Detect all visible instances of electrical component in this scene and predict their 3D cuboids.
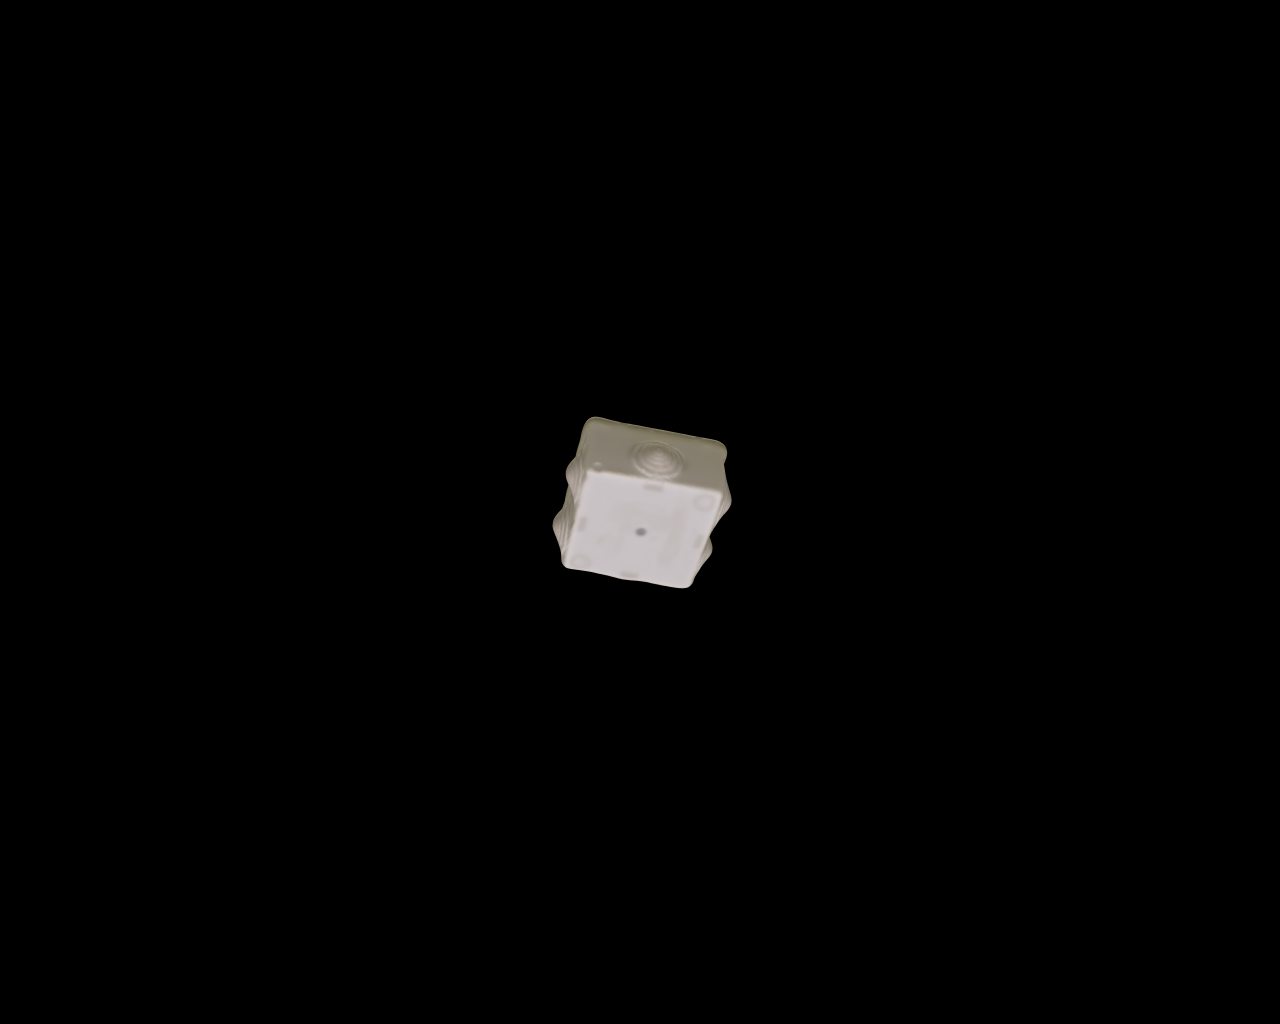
[{"bbox_3d":[0.001,-0.003,0.650,0.100,0.099,0.048,11,40,-9],"label":"electrical component"}]
